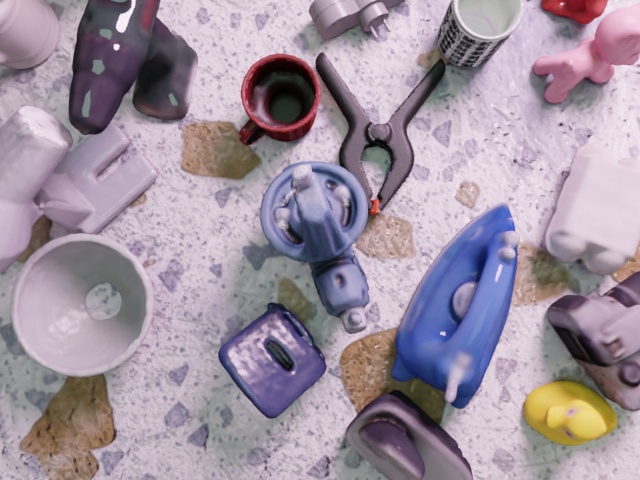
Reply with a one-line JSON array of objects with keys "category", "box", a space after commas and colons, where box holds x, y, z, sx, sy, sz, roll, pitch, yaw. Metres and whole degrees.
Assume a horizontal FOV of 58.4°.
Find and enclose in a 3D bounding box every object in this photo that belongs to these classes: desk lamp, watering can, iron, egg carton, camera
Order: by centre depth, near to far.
[{"category": "desk lamp", "box": [-0.313, -0.060, 0.630, 0.203, 0.213, 0.118, -43, 87, -2]}, {"category": "watering can", "box": [-0.388, -0.268, 0.651, 0.101, 0.194, 0.173, -13, 87, 0]}, {"category": "iron", "box": [0.179, 0.066, 0.657, 0.118, 0.141, 0.258, 23, 87, 2]}, {"category": "camera", "box": [0.370, 0.107, 0.674, 0.137, 0.101, 0.143, -35, 87, -1]}, {"category": "egg carton", "box": [0.340, -0.037, 0.698, 0.107, 0.069, 0.150, 20, 87, 1]}]

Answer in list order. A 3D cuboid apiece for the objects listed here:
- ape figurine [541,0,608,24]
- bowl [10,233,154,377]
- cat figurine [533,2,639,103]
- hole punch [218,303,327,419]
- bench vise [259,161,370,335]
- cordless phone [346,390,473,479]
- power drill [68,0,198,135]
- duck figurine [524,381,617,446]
[{"category": "ape figurine", "box": [0.326, -0.311, 0.701, 0.076, 0.092, 0.078, -27, 87, -1]}, {"category": "bowl", "box": [-0.274, 0.077, 0.692, 0.167, 0.074, 0.167, 0, 87, 0]}, {"category": "cat figurine", "box": [0.336, -0.228, 0.684, 0.128, 0.117, 0.067, -27, 87, -1]}, {"category": "hole punch", "box": [-0.054, 0.139, 0.680, 0.101, 0.091, 0.108, -40, 87, -2]}, {"category": "bench vise", "box": [0.015, -0.005, 0.622, 0.121, 0.219, 0.207, -38, 87, -1]}, {"category": "cordless phone", "box": [0.104, 0.247, 0.626, 0.147, 0.185, 0.094, 37, 88, 2]}, {"category": "power drill", "box": [-0.201, -0.208, 0.640, 0.075, 0.208, 0.230, 9, 87, 1]}, {"category": "duck figurine", "box": [0.305, 0.212, 0.677, 0.104, 0.086, 0.077, 7, 87, 1]}]
